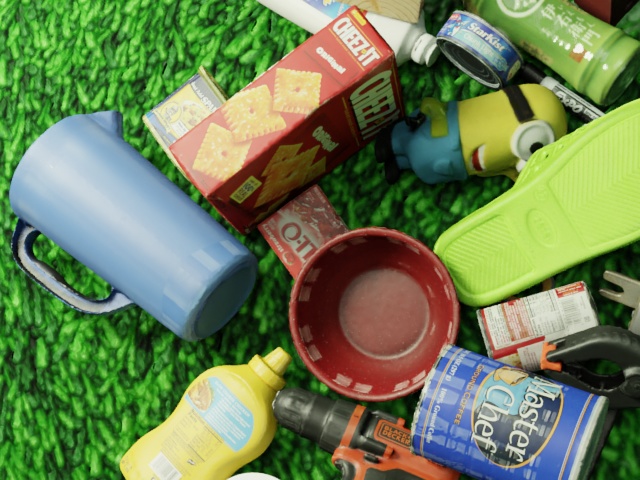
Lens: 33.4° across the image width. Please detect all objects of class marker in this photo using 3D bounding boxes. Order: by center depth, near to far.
[{"bbox_3d":[0.243,-0.136,1.041,0.121,0.020,0.020,40,88,21],"label":"marker"}]

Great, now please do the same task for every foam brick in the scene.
[{"bbox_3d":[0.280,-0.251,1.032,0.051,0.078,0.053,42,90,20],"label":"foam brick"}]

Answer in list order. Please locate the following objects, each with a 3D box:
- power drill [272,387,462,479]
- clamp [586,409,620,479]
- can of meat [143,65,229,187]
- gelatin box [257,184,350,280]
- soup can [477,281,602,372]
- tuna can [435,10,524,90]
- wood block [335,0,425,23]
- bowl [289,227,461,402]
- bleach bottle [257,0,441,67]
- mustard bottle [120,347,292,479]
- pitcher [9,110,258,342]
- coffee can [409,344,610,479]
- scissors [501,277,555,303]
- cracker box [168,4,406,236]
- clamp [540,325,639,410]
[{"bbox_3d":[0.018,0.224,0.931,0.184,0.057,0.187,20,47,10],"label":"power drill"},{"bbox_3d":[0.225,0.223,0.937,0.210,0.036,0.164,-22,69,4],"label":"clamp"},{"bbox_3d":[-0.124,-0.115,1.114,0.084,0.057,0.102,-38,72,4],"label":"can of meat"},{"bbox_3d":[-0.007,0.001,1.053,0.073,0.030,0.089,-35,85,2],"label":"gelatin box"},{"bbox_3d":[0.200,0.082,0.966,0.102,0.068,0.068,-17,71,10],"label":"soup can"},{"bbox_3d":[0.155,-0.185,1.043,0.086,0.086,0.034,37,88,21],"label":"tuna can"},{"bbox_3d":[0.087,-0.333,1.067,0.090,0.091,0.206,17,64,7],"label":"wood block"},{"bbox_3d":[0.055,0.069,1.006,0.162,0.055,0.162,-1,88,15],"label":"bowl"},{"bbox_3d":[0.021,-0.258,1.114,0.251,0.068,0.102,33,82,18],"label":"bleach bottle"},{"bbox_3d":[-0.097,0.179,1.024,0.191,0.058,0.096,-48,63,-1],"label":"mustard bottle"},{"bbox_3d":[-0.189,-0.001,1.067,0.243,0.149,0.144,38,45,18],"label":"pitcher"},{"bbox_3d":[0.160,0.158,0.901,0.140,0.102,0.103,18,80,21],"label":"coffee can"},{"bbox_3d":[0.135,0.044,1.022,0.202,0.016,0.096,-25,70,7],"label":"scissors"},{"bbox_3d":[-0.023,-0.104,1.019,0.213,0.164,0.072,-37,75,-1],"label":"cracker box"},{"bbox_3d":[0.275,0.123,0.907,0.172,0.039,0.120,4,112,20],"label":"clamp"}]
